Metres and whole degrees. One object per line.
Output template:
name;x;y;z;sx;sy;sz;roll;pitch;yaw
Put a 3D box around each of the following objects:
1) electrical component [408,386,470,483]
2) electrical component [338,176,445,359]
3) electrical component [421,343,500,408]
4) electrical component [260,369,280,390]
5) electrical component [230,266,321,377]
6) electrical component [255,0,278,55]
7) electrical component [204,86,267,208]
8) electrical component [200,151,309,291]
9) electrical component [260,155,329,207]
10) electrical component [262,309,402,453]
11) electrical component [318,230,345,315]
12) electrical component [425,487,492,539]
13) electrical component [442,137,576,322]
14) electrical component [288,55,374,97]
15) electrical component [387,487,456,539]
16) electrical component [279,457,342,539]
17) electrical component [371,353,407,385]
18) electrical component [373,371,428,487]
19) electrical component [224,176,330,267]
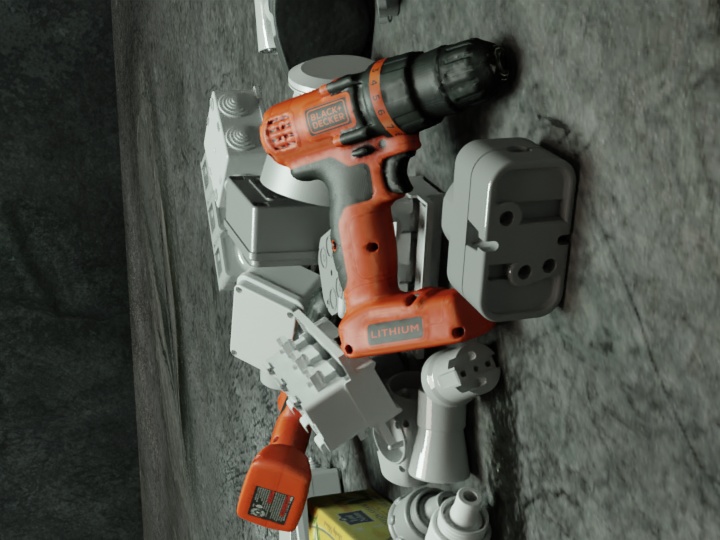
electrical component;0.058;0.114;0.764;0.044;0.044;0.065;-159;70;-70
electrical component;0.022;-0.004;0.801;0.078;0.063;0.121;-131;39;-60
electrical component;0.068;0.070;0.721;0.046;0.040;0.040;145;118;-63
electrical component;-0.095;0.069;1.195;0.138;0.052;0.073;-131;39;-60
electrical component;-0.085;0.048;1.088;0.057;0.078;0.113;-51;-20;-42
electrical component;-0.078;-0.258;1.063;0.079;0.043;0.077;-178;83;-72
electrical component;-0.120;-0.118;1.052;0.099;0.048;0.099;112;148;-55
electrical component;-0.114;-0.061;1.156;0.061;0.089;0.150;131;131;-66
electrical component;-0.031;-0.083;0.888;0.099;0.099;0.064;-118;35;-50
electrical component;-0.025;0.084;0.801;0.078;0.063;0.121;61;170;-20
electrical component;0.000;0.000;0.888;0.080;0.051;0.080;175;90;-72
electrical component;0.070;0.176;0.739;0.043;0.043;0.062;-117;29;-48
electrical component;0.084;-0.026;0.621;0.059;0.054;0.095;-131;39;-61
electrical component;-0.016;-0.137;0.855;0.080;0.080;0.051;-125;29;-56
electrical component;0.052;0.181;0.795;0.062;0.048;0.048;128;134;-53
electrical component;-0.052;0.241;1.101;0.062;0.061;0.096;143;120;-69
electrical component;0.017;0.079;0.885;0.061;0.035;0.035;-118;28;-54
electrical component;0.029;0.113;0.827;0.079;0.044;0.077;34;129;48
electrical component;-0.057;-0.047;0.958;0.108;0.109;0.056;-135;45;-63
